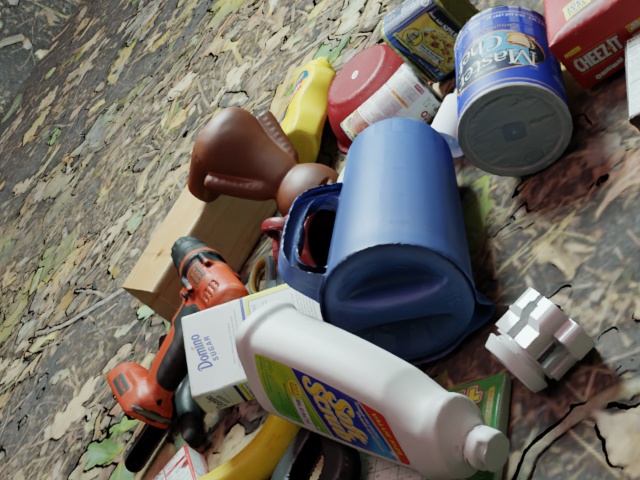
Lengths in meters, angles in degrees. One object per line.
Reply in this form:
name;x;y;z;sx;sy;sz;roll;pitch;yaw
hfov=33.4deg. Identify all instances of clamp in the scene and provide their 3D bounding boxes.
clamp;-0.006;0.227;0.870;0.165;0.036;0.209;-18;40;43
clamp;-0.164;0.181;1.193;0.120;0.039;0.171;-28;31;27

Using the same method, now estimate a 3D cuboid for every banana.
banana;-0.071;0.202;0.996;0.198;0.069;0.037;-50;15;11

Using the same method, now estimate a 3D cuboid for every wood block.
wood block;-0.144;-0.001;1.332;0.091;0.090;0.206;3;57;56

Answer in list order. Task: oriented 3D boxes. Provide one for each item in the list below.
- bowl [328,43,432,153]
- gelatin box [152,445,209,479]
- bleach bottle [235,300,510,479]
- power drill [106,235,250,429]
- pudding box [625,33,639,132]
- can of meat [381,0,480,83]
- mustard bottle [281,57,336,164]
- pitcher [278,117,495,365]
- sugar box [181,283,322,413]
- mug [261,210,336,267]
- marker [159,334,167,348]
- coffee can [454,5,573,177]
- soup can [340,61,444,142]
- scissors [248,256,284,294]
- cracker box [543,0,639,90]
bowl;0.061;-0.184;1.291;0.162;0.055;0.162;-37;30;25
gelatin box;-0.141;0.259;1.070;0.073;0.030;0.089;-48;28;7
bleach bottle;0.040;0.122;0.837;0.068;0.102;0.251;-35;30;-31
power drill;-0.159;0.095;1.157;0.188;0.057;0.185;-59;29;5
pudding box;0.305;-0.144;0.897;0.090;0.039;0.113;-28;33;37
can of meat;0.131;-0.234;1.199;0.084;0.102;0.057;-32;32;35
mustard bottle;-0.015;-0.170;1.372;0.096;0.058;0.191;117;171;-49
pitcher;0.062;-0.013;0.979;0.145;0.149;0.242;-29;29;23
sugar box;-0.039;0.093;1.013;0.176;0.048;0.093;-19;54;9
mug;-0.007;0.001;1.103;0.082;0.117;0.093;-10;67;58
marker;-0.188;0.157;1.279;0.020;0.020;0.121;-38;30;23
coffee can;0.180;-0.143;1.010;0.103;0.102;0.140;-33;32;30
soup can;0.082;-0.141;1.192;0.102;0.068;0.068;-44;28;12
scissors;-0.038;0.061;1.177;0.096;0.016;0.202;-45;28;10
cracker box;0.296;-0.264;1.020;0.164;0.072;0.213;-32;32;31
